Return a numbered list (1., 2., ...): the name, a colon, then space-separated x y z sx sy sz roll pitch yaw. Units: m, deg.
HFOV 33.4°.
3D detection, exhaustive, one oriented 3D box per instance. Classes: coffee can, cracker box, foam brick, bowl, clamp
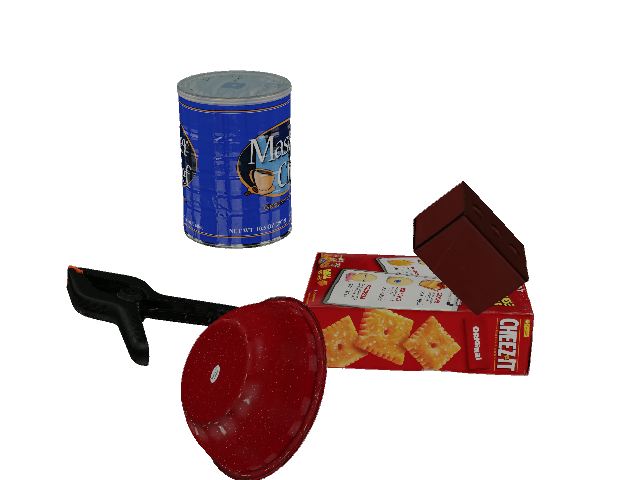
1. coffee can: -0.078 -0.076 0.981 0.103 0.140 0.103 0 22 0
2. cracker box: 0.093 0.071 1.055 0.214 0.072 0.164 2 17 4
3. foam brick: 0.113 0.007 0.809 0.051 0.078 0.053 -37 20 23
4. bowl: -0.068 0.117 0.893 0.055 0.162 0.162 24 -15 -37
5. clamp: -0.208 0.075 1.161 0.210 0.036 0.164 18 20 25
